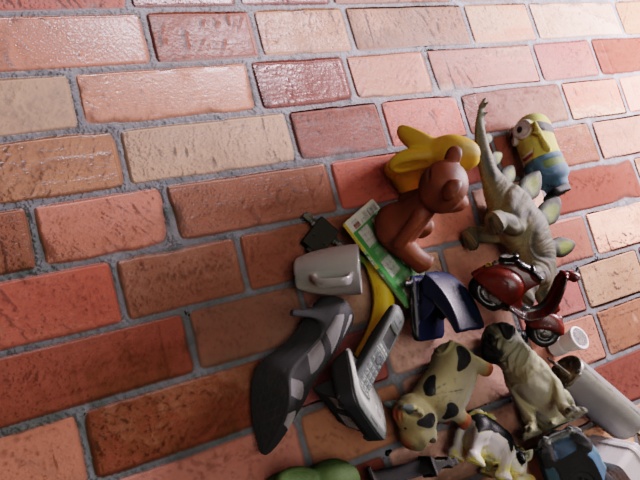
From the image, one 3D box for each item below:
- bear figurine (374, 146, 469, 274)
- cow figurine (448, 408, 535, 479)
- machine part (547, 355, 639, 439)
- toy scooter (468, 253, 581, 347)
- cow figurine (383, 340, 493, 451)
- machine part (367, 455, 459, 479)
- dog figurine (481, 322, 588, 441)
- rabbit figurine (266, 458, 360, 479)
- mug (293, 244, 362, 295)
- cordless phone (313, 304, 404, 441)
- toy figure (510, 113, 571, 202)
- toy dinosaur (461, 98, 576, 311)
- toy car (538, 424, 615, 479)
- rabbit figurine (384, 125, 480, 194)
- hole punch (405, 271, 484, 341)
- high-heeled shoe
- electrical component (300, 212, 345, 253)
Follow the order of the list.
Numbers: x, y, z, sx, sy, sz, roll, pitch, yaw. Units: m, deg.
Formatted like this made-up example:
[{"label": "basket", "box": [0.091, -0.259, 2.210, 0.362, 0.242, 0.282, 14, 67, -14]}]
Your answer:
[{"label": "bear figurine", "box": [0.184, -0.050, 0.876, 0.132, 0.196, 0.120, 30, 45, -24]}, {"label": "cow figurine", "box": [0.303, 0.356, 0.913, 0.167, 0.068, 0.098, 33, 65, -20]}, {"label": "machine part", "box": [0.516, 0.294, 1.007, 0.243, 0.079, 0.079, 38, 67, -9]}, {"label": "toy scooter", "box": [0.352, 0.082, 0.900, 0.184, 0.075, 0.135, 36, 107, 1]}, {"label": "cow figurine", "box": [0.191, 0.255, 0.887, 0.127, 0.085, 0.195, 39, 69, -15]}, {"label": "machine part", "box": [0.141, 0.363, 0.846, 0.139, 0.084, 0.039, -7, 74, -13]}, {"label": "dog figurine", "box": [0.371, 0.243, 0.965, 0.121, 0.172, 0.191, -26, 57, 6]}, {"label": "rabbit figurine", "box": [-0.011, 0.393, 0.779, 0.159, 0.121, 0.170, 33, 50, -3]}, {"label": "mug", "box": [0.012, 0.055, 0.851, 0.107, 0.109, 0.080, -5, 109, 8]}, {"label": "cordless phone", "box": [0.088, 0.201, 0.839, 0.184, 0.089, 0.146, -53, 134, -26]}, {"label": "toy figure", "box": [0.449, -0.170, 1.090, 0.089, 0.082, 0.180, -11, 74, -42]}, {"label": "toy dinosaur", "box": [0.367, -0.035, 1.018, 0.198, 0.105, 0.471, -27, 97, -32]}, {"label": "toy car", "box": [0.431, 0.391, 0.936, 0.109, 0.103, 0.161, -28, 94, 4]}, {"label": "rabbit figurine", "box": [0.199, -0.142, 0.936, 0.162, 0.173, 0.122, 23, 74, -20]}, {"label": "hole punch", "box": [0.211, 0.108, 0.903, 0.142, 0.092, 0.115, 4, 77, -49]}, {"label": "high-heeled shoe", "box": [-0.021, 0.205, 0.842, 0.145, 0.086, 0.248, 17, 89, -48]}, {"label": "electrical component", "box": [-0.002, -0.003, 0.907, 0.094, 0.021, 0.063, 42, 67, -8]}]
